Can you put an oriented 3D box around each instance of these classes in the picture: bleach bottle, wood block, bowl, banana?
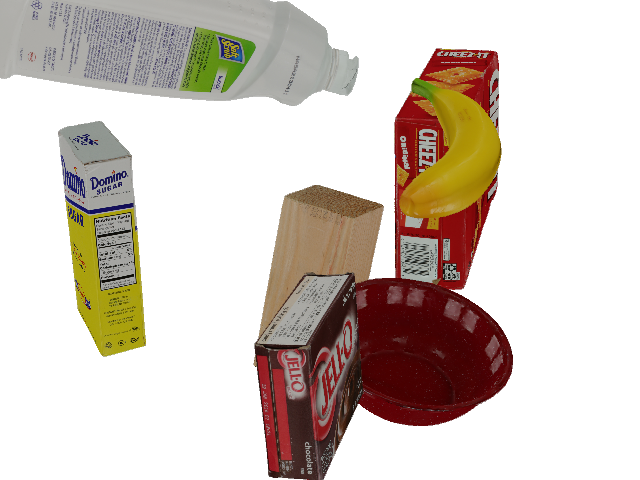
[{"bbox_3d":[-0.099,-0.138,0.749,0.250,0.068,0.103,11,-39,-12],"label":"bleach bottle"},{"bbox_3d":[-0.003,0.051,1.221,0.090,0.206,0.090,18,19,21],"label":"wood block"},{"bbox_3d":[0.073,0.101,0.879,0.162,0.055,0.162,7,35,-5],"label":"bowl"},{"bbox_3d":[0.094,-0.061,0.757,0.069,0.037,0.197,6,30,4],"label":"banana"}]

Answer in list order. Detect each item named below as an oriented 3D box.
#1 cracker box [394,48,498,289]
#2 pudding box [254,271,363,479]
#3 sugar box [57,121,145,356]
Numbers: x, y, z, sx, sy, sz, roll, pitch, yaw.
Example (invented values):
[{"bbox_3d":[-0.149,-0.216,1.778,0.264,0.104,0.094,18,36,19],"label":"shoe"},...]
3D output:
[{"bbox_3d":[0.124,-0.074,1.008,0.072,0.164,0.213,5,27,15],"label":"cracker box"},{"bbox_3d":[-0.005,0.080,0.659,0.039,0.090,0.113,1,21,13],"label":"pudding box"},{"bbox_3d":[-0.184,-0.002,0.895,0.048,0.176,0.093,-14,28,-22],"label":"sugar box"}]
